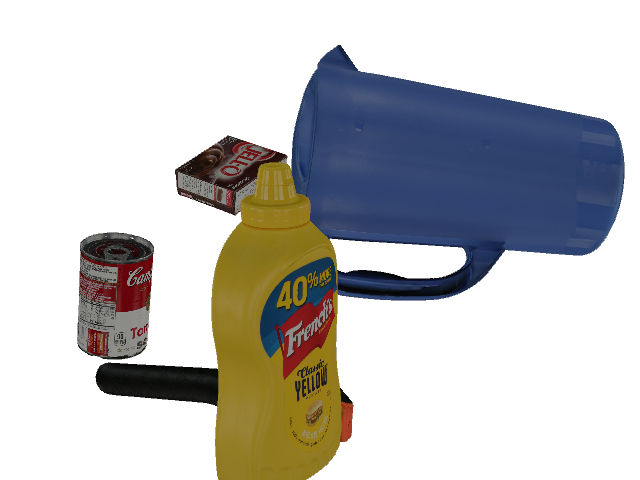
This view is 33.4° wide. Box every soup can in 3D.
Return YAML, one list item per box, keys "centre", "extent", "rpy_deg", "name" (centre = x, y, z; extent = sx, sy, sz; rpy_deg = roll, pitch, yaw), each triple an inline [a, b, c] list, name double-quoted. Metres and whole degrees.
- centre: [-0.193, 0.052, 1.001]
  extent: [0.068, 0.102, 0.068]
  rpy_deg: [6, 21, -3]
  name: "soup can"

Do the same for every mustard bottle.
- centre: [-0.025, 0.048, 0.642]
  extent: [0.058, 0.192, 0.096]
  rpy_deg: [10, 19, 34]
  name: "mustard bottle"

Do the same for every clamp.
- centre: [-0.054, 0.113, 0.873]
  extent: [0.210, 0.036, 0.164]
  rpy_deg: [12, 20, 31]
  name: "clamp"

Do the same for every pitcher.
- centre: [0.097, -0.044, 0.812]
  extent: [0.242, 0.149, 0.145]
  rpy_deg: [7, 35, -7]
  name: "pitcher"

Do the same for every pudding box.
- centre: [-0.107, -0.080, 1.293]
  extent: [0.090, 0.039, 0.113]
  rpy_deg: [19, 39, 26]
  name: "pudding box"
